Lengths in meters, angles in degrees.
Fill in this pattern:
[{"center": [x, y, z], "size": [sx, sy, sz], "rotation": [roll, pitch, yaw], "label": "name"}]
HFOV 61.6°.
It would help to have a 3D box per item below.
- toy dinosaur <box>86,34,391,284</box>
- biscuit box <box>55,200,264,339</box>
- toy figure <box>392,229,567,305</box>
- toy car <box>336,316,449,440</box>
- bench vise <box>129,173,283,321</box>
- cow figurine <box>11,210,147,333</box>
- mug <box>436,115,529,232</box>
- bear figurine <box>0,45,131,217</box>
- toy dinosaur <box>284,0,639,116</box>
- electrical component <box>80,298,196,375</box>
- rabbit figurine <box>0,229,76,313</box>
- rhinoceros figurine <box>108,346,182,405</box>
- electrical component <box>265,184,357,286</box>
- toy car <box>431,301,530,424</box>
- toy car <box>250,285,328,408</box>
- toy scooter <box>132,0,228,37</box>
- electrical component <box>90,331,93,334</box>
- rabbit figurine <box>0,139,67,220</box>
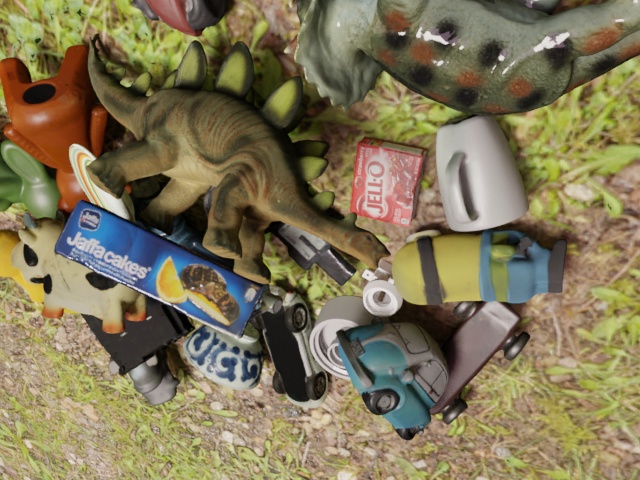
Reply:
[{"center": [-0.125, -0.102, 0.547], "size": [0.472, 0.198, 0.105], "rotation": [29, 164, 23], "label": "toy dinosaur"}, {"center": [-0.159, 0.030, 0.548], "size": [0.203, 0.063, 0.059], "rotation": [26, 86, -6], "label": "biscuit box"}, {"center": [0.168, 0.030, 0.582], "size": [0.180, 0.089, 0.082], "rotation": [3, 112, 24], "label": "toy figure"}, {"center": [0.097, 0.152, 0.622], "size": [0.103, 0.109, 0.161], "rotation": [-37, 124, 6], "label": "toy car"}, {"center": [-0.146, 0.017, 0.675], "size": [0.241, 0.129, 0.223], "rotation": [25, 133, 30], "label": "bench vise"}, {"center": [-0.313, 0.034, 0.685], "size": [0.195, 0.085, 0.127], "rotation": [11, 100, 19], "label": "cow figurine"}, {"center": [0.149, -0.067, 0.533], "size": [0.081, 0.109, 0.107], "rotation": [-7, 105, 45], "label": "mug"}, {"center": [-0.317, -0.129, 0.698], "size": [0.120, 0.132, 0.195], "rotation": [-16, 148, -6], "label": "bear figurine"}, {"center": [0.139, -0.177, 0.472], "size": [0.405, 0.131, 0.192], "rotation": [21, 137, 4], "label": "toy dinosaur"}, {"center": [-0.261, 0.103, 0.756], "size": [0.115, 0.058, 0.134], "rotation": [-34, 88, -6], "label": "electrical component"}, {"center": [-0.415, 0.030, 0.797], "size": [0.173, 0.122, 0.162], "rotation": [21, 168, -26], "label": "rabbit figurine"}, {"center": [-0.281, 0.169, 0.835], "size": [0.073, 0.112, 0.190], "rotation": [-22, 95, -5], "label": "rhinoceros figurine"}, {"center": [-0.001, -0.002, 0.660], "size": [0.119, 0.048, 0.075], "rotation": [39, 125, -2], "label": "electrical component"}, {"center": [0.176, 0.145, 0.664], "size": [0.089, 0.053, 0.202], "rotation": [42, 125, 22], "label": "toy car"}, {"center": [-0.040, 0.151, 0.757], "size": [0.074, 0.056, 0.201], "rotation": [-1, 116, 31], "label": "toy car"}, {"center": [-0.170, -0.303, 0.549], "size": [0.135, 0.075, 0.183], "rotation": [5, 116, 20], "label": "toy scooter"}, {"center": [-0.347, 0.147, 0.900], "size": [0.094, 0.021, 0.063], "rotation": [12, 121, 15], "label": "electrical component"}, {"center": [-0.427, -0.088, 0.770], "size": [0.170, 0.121, 0.159], "rotation": [22, 118, -11], "label": "rabbit figurine"}]
